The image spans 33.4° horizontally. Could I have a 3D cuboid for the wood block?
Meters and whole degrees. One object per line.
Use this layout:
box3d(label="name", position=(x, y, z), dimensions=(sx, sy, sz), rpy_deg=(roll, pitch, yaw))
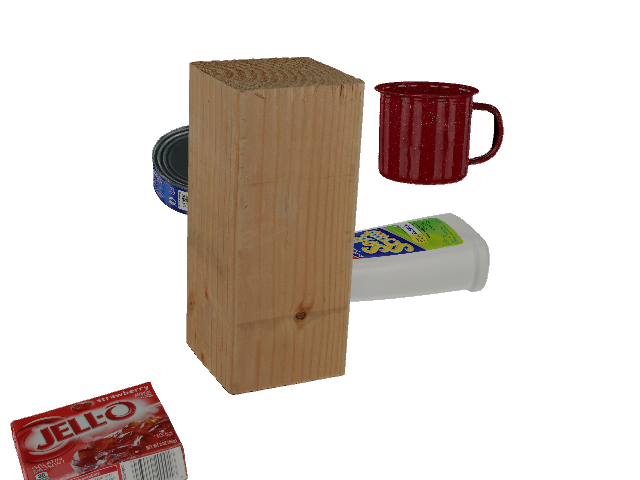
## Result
box3d(label="wood block", position=(-0.034, -0.013, 0.721), dimensions=(0.090, 0.206, 0.090), rpy_deg=(-7, 23, -26))

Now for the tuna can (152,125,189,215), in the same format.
box3d(label="tuna can", position=(-0.101, -0.060, 0.915), dimensions=(0.086, 0.034, 0.086), rpy_deg=(4, 44, -4))

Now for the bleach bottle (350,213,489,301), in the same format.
box3d(label="bleach bottle", position=(0.049, 0.029, 1.151), dimensions=(0.250, 0.068, 0.103), rpy_deg=(-10, 31, -21))

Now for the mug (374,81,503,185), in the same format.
box3d(label="mug", position=(0.106, -0.097, 0.963), dimensions=(0.117, 0.081, 0.093), rpy_deg=(2, 15, 2))

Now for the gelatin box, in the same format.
box3d(label="gelatin box", position=(-0.131, 0.123, 0.628), dimensions=(0.089, 0.030, 0.073), rpy_deg=(-14, 27, -19))
